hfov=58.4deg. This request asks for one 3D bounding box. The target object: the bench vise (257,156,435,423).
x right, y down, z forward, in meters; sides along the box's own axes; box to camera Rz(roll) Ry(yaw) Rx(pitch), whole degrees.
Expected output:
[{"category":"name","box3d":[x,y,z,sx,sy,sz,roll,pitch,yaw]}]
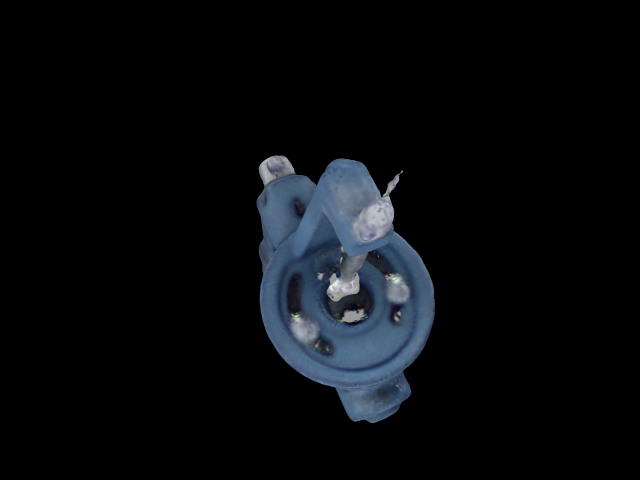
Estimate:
[{"category":"bench vise","box3d":[-0.005,0.008,0.395,0.122,0.220,0.207,-37,63,-22]}]
